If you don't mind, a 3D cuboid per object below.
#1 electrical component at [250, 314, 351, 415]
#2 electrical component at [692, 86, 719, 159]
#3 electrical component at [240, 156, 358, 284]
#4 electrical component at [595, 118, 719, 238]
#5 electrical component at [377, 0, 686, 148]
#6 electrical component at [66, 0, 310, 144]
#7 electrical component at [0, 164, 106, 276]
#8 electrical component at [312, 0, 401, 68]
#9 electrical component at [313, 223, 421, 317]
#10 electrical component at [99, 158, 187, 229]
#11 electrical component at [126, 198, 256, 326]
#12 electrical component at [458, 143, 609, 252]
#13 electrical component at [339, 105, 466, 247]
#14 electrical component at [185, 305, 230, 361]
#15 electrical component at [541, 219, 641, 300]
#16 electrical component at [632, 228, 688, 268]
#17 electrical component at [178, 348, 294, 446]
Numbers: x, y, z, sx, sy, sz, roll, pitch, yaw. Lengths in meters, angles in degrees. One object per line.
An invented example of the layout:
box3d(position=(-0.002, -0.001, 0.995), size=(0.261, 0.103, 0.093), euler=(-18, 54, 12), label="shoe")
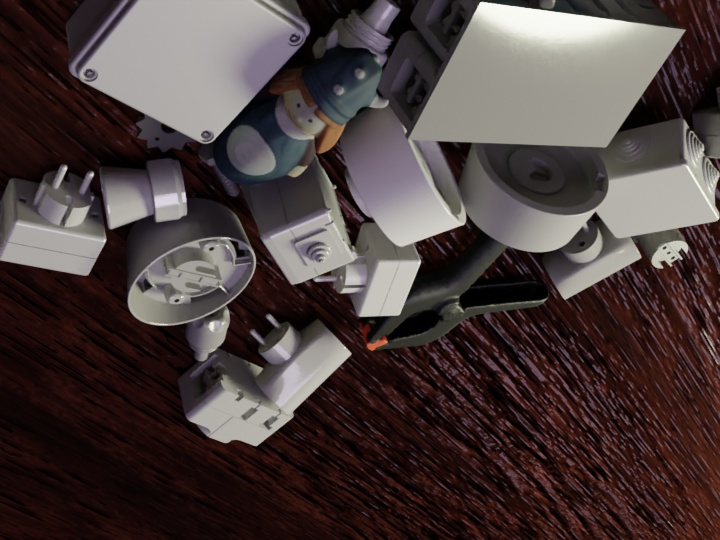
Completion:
box3d(position=(-0.061, 0.072, 0.931), size=(0.077, 0.044, 0.079), euler=(-44, 109, -3), label="electrical component")
box3d(position=(0.302, -0.129, 0.847), size=(0.047, 0.083, 0.075), euler=(-12, 101, -9), label="electrical component")
box3d(position=(-0.046, -0.037, 0.783), size=(0.061, 0.096, 0.061), euler=(-22, 140, 6), label="electrical component")
box3d(position=(0.234, -0.074, 0.870), size=(0.100, 0.048, 0.100), euler=(-10, 147, 32), label="electrical component")
box3d(position=(0.115, -0.146, 0.735), size=(0.186, 0.060, 0.105), euler=(-3, 137, -35), label="electrical component")
box3d(position=(-0.107, -0.148, 0.666), size=(0.109, 0.056, 0.109), euler=(25, 122, -40), label="electrical component")
box3d(position=(-0.209, -0.043, 0.748), size=(0.066, 0.047, 0.076), euler=(12, 130, -32), label="electrical component")
box3d(position=(0.002, -0.153, 0.715), size=(0.048, 0.048, 0.062), euler=(22, 116, -38), label="electrical component")
box3d(position=(0.000, 0.000, 0.880), size=(0.077, 0.047, 0.065), euler=(-1, 136, -21), label="electrical component")
box3d(position=(-0.153, -0.054, 0.760), size=(0.055, 0.045, 0.045), euler=(-9, 138, -13), label="electrical component")
box3d(position=(-0.129, -0.004, 0.810), size=(0.099, 0.064, 0.099), euler=(-11, 139, -10), label="electrical component")
box3d(position=(0.127, -0.062, 0.821), size=(0.108, 0.108, 0.060), euler=(-1, 142, -21), label="electrical component")
box3d(position=(0.025, -0.068, 0.772), size=(0.060, 0.108, 0.108), euler=(-26, 140, 16), label="electrical component")
box3d(position=(-0.129, 0.053, 0.896), size=(0.035, 0.035, 0.061), euler=(-2, 138, -20), label="electrical component")
box3d(position=(0.196, -0.020, 0.940), size=(0.077, 0.043, 0.079), euler=(-30, 139, 12), label="electrical component")
box3d(position=(0.265, -0.030, 0.955), size=(0.040, 0.046, 0.040), euler=(-11, 139, -10), label="electrical component")
box3d(position=(-0.114, 0.116, 0.959), size=(0.056, 0.050, 0.089), euler=(-40, 136, 20), label="electrical component")
